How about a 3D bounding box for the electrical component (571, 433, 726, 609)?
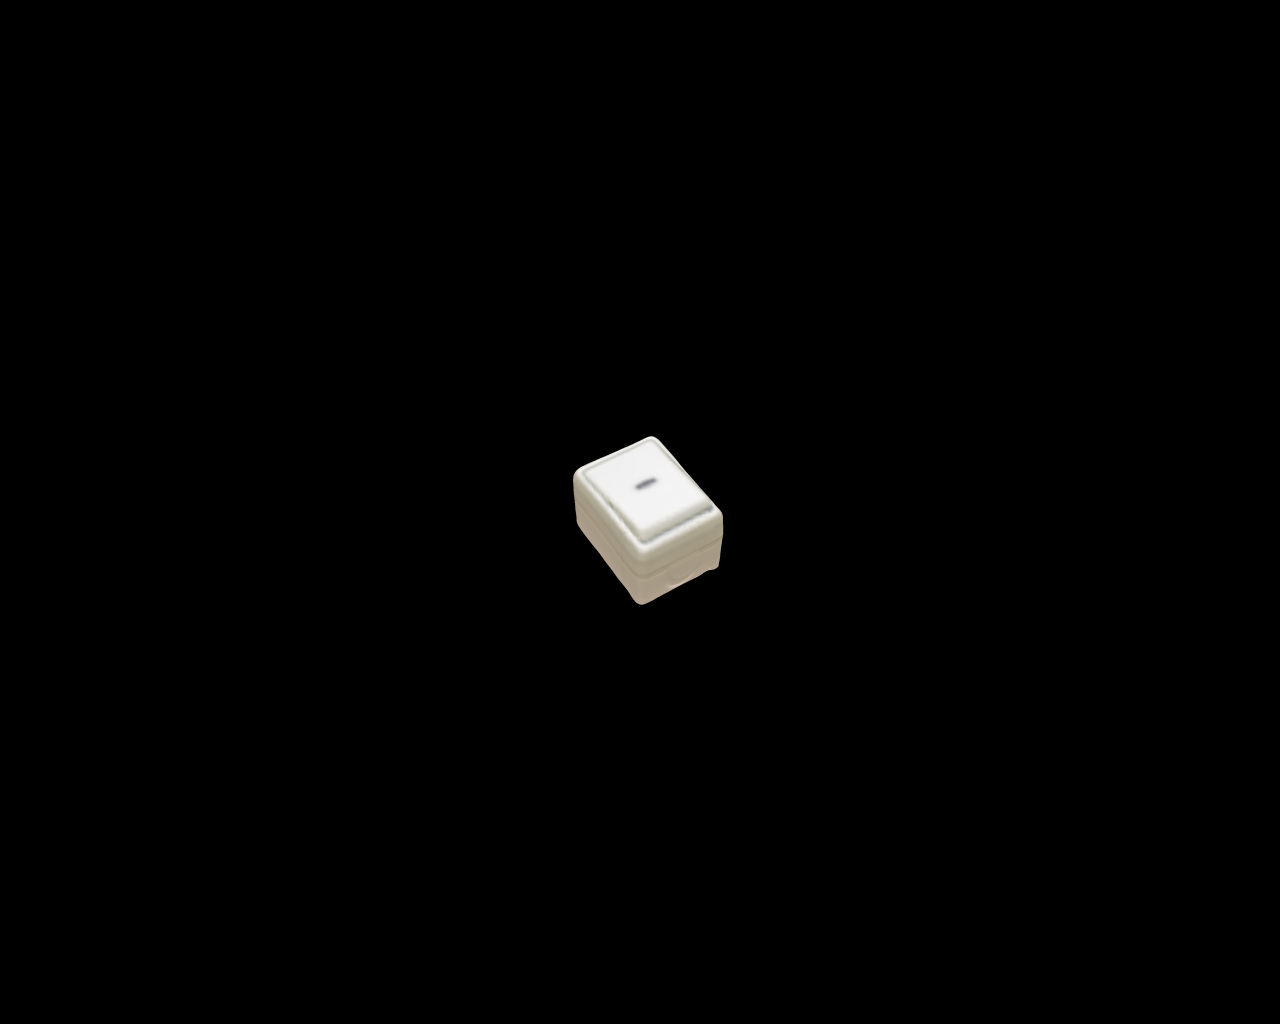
[{"bbox_3d":[0.001,-0.003,0.650,0.062,0.096,0.061,-25,-36,-20],"label":"electrical component"}]
